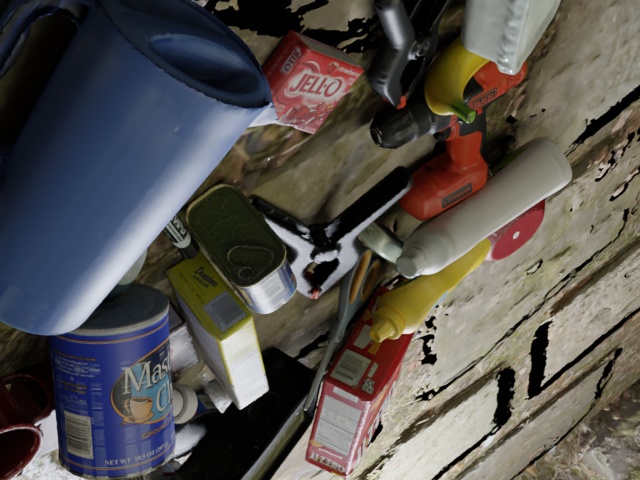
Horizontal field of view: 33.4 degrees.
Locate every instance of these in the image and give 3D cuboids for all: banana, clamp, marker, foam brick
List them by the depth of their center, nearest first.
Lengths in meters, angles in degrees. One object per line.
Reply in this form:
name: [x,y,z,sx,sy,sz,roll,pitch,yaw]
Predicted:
clamp: [0.073,-0.177,0.927,0.120,0.039,0.172,-27,149,-36]
marker: [-0.130,-0.013,0.934,0.020,0.020,0.121,-38,154,-6]
foam brick: [-0.255,0.156,0.992,0.051,0.053,0.078,-18,147,-40]
banana: [0.146,-0.166,1.002,0.197,0.070,0.037,-53,157,-40]
clamp: [-0.007,0.001,1.090,0.164,0.036,0.210,-9,151,-21]

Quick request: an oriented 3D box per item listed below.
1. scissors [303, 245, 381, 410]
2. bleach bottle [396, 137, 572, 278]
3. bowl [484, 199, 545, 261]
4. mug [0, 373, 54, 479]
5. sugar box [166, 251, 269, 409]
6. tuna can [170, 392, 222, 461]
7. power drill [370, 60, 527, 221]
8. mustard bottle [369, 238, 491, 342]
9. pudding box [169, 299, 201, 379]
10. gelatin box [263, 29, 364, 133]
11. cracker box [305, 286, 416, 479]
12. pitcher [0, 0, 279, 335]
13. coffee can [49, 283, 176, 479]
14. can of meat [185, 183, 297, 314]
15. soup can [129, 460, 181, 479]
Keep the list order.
scissors: [0.030,0.100,1.256,0.096,0.016,0.202,-12,122,-63]
bleach bottle: [0.178,-0.029,1.207,0.250,0.068,0.103,-34,-178,-38]
bowl: [0.238,-0.025,1.379,0.162,0.055,0.162,-31,152,-19]
mug: [-0.286,0.153,0.908,0.117,0.081,0.093,-30,152,-23]
sugar box: [-0.098,0.093,1.060,0.048,0.093,0.176,-34,154,-13]
tuna can: [-0.156,0.217,1.242,0.086,0.034,0.086,-32,153,-19]
power drill: [0.124,-0.101,1.099,0.184,0.057,0.188,-29,153,-20]
mustard bottle: [0.123,0.060,1.289,0.191,0.058,0.096,-42,-178,-33]
pudding box: [-0.179,0.118,1.050,0.113,0.039,0.090,-34,153,-15]
gelatin box: [-0.014,-0.130,0.895,0.073,0.030,0.089,-51,153,19]
cracker box: [0.056,0.188,1.378,0.164,0.072,0.214,-56,166,-37]
pitcher: [-0.159,-0.054,0.726,0.243,0.149,0.144,-50,168,25]
coffee can: [-0.178,0.119,0.916,0.102,0.103,0.140,-17,115,-40]
can of meat: [-0.068,0.011,0.963,0.057,0.102,0.084,-37,156,-8]
soup can: [-0.207,0.288,1.246,0.068,0.068,0.102,-45,154,9]
